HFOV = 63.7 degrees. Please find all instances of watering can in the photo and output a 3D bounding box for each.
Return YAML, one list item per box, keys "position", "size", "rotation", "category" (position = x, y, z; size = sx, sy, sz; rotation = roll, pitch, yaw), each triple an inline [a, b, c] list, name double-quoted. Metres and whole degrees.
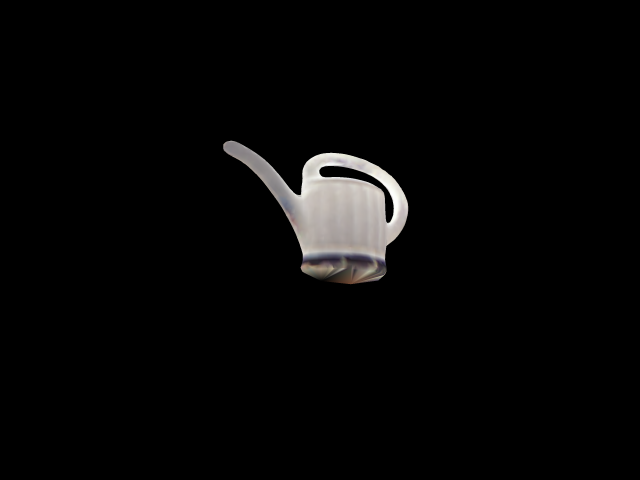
- position: [0.003, -0.043, 0.850]
  size: [0.347, 0.227, 0.103]
  rotation: [7, -17, -27]
  category: "watering can"
